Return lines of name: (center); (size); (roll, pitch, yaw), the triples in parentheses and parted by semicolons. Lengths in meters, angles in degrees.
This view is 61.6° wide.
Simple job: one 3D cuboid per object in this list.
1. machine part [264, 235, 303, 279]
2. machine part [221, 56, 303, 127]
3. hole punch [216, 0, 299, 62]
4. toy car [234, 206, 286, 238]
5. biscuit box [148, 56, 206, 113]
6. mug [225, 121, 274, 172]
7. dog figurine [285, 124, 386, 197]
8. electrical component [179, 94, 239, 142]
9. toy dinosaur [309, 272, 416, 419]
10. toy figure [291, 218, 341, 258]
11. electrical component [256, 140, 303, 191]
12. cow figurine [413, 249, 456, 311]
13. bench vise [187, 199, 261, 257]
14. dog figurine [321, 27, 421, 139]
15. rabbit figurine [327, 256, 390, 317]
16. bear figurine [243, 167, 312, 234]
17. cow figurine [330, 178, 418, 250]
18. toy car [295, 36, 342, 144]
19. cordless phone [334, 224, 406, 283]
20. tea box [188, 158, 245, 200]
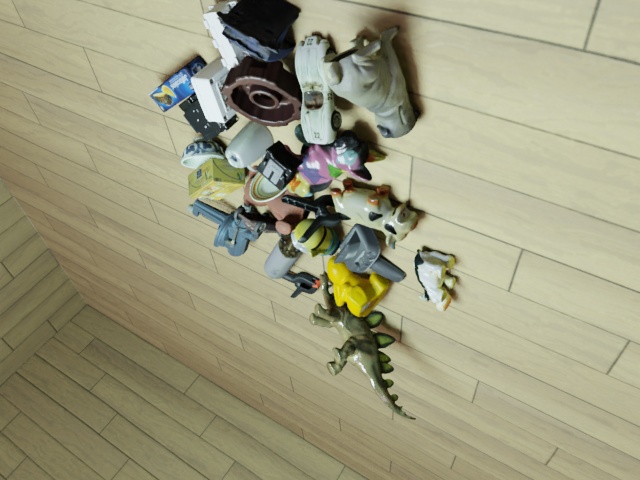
machine part: (-0.109, 0.052, 1.572); (0.079, 0.079, 0.243); (40, 147, 0)
machine part: (-0.112, -0.300, 1.106); (0.179, 0.056, 0.179); (12, 161, 4)
hole punch: (-0.112, -0.387, 1.006); (0.142, 0.116, 0.092); (35, 156, 8)
toy car: (-0.157, -0.043, 1.435); (0.089, 0.053, 0.202); (35, -170, 19)
biscuit box: (-0.336, -0.372, 1.295); (0.203, 0.063, 0.059); (-9, 125, 51)
mug: (-0.172, -0.211, 1.284); (0.081, 0.107, 0.109); (18, 140, 32)
dog figurine: (0.029, -0.158, 1.151); (0.219, 0.108, 0.191); (18, 142, 26)
electrical component: (-0.279, -0.309, 1.320); (0.134, 0.058, 0.114); (-11, 121, 50)
toy dinosaur: (0.111, 0.297, 1.504); (0.471, 0.198, 0.105); (67, 153, 18)
toy figure: (-0.005, -0.006, 1.338); (0.082, 0.089, 0.180); (26, -173, 29)
electrical component: (-0.092, -0.147, 1.136); (0.075, 0.048, 0.119); (44, 143, -1)
cow figurine: (0.262, 0.097, 1.260); (0.098, 0.068, 0.167); (22, 141, 34)
bench vise: (-0.281, -0.056, 1.578); (0.241, 0.129, 0.223); (28, 148, 4)
dog figurine: (0.092, -0.242, 0.926); (0.121, 0.172, 0.190); (13, 133, 52)
rabbit figurine: (0.087, 0.115, 1.449); (0.173, 0.122, 0.162); (45, 160, 17)
bear figurine: (-0.122, -0.106, 1.354); (0.196, 0.132, 0.120); (25, 107, 15)
cow figurine: (0.124, -0.057, 1.197); (0.195, 0.085, 0.127); (15, 135, 29)
toy car: (-0.005, -0.284, 1.031); (0.074, 0.056, 0.201); (11, 116, 38)
cordless phone: (0.140, 0.044, 1.328); (0.184, 0.089, 0.146); (28, 148, -3)
tea box: (-0.282, -0.162, 1.453); (0.170, 0.098, 0.068); (-18, 73, 52)
